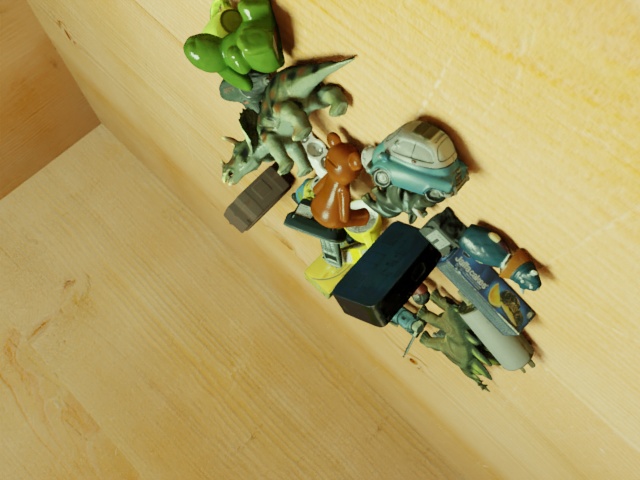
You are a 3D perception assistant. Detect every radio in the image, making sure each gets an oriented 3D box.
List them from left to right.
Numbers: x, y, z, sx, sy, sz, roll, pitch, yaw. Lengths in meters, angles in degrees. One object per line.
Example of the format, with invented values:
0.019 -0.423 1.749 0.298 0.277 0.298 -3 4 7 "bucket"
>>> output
0.146 0.069 1.138 0.131 0.229 0.073 19 150 48 "radio"

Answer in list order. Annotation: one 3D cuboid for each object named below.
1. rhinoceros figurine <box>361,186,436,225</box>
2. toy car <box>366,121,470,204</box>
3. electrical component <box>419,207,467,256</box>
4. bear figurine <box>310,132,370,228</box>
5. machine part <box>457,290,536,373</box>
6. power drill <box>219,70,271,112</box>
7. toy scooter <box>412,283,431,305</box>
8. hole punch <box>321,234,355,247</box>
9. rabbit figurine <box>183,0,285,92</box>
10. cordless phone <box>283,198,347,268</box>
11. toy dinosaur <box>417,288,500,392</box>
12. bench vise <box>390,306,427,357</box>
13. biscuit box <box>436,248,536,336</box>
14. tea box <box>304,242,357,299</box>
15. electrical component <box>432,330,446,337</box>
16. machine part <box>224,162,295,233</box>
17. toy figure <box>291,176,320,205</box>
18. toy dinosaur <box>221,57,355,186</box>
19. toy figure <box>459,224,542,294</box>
0.155 -0.078 1.030 0.112 0.073 0.190 50 164 -9 "rhinoceros figurine"
0.156 -0.133 0.851 0.162 0.109 0.102 26 139 29 "toy car"
0.235 -0.013 1.038 0.075 0.048 0.119 47 163 -1 "electrical component"
0.052 -0.123 1.124 0.120 0.132 0.195 42 128 31 "bear figurine"
0.371 0.191 1.132 0.243 0.079 0.079 48 164 -11 "machine part"
-0.137 -0.294 1.231 0.232 0.086 0.207 25 158 50 "power drill"
0.191 0.084 1.333 0.184 0.075 0.135 19 144 57 "toy scooter"
0.048 -0.035 1.413 0.142 0.092 0.115 145 114 -78 "hole punch"
-0.158 -0.352 0.983 0.159 0.170 0.121 53 -148 -75 "rabbit figurine"
-0.004 -0.004 1.312 0.147 0.089 0.184 20 151 19 "cordless phone"
0.348 0.255 1.311 0.199 0.105 0.470 30 163 34 "toy dinosaur"
0.180 0.184 1.487 0.240 0.129 0.224 34 -169 -30 "bench vise"
0.323 0.096 1.054 0.202 0.059 0.063 46 166 -1 "biscuit box"
0.048 0.068 1.481 0.098 0.169 0.068 40 165 13 "tea box"
0.349 0.276 1.496 0.094 0.021 0.063 32 159 42 "electrical component"
-0.173 -0.117 1.528 0.087 0.201 0.201 46 164 -7 "machine part"
-0.003 -0.115 1.329 0.089 0.082 0.180 31 161 -19 "toy figure"
-0.066 -0.251 1.043 0.192 0.131 0.404 53 135 15 "toy dinosaur"
0.314 0.030 0.924 0.155 0.058 0.064 36 167 16 "toy figure"
